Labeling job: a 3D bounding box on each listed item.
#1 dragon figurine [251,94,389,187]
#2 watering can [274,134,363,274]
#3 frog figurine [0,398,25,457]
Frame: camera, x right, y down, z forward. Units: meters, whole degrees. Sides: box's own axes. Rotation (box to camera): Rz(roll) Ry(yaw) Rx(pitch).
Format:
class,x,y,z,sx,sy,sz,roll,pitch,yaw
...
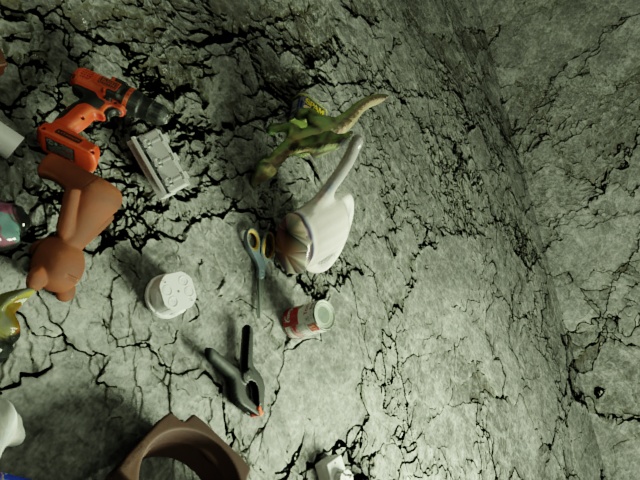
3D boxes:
class,x,y,z,sx,sy,sz,roll,pitch,yaw
dragon figurine,0.012,-0.243,1.212,0.120,0.411,0.247,63,-2,-29
watering can,0.003,-0.058,1.151,0.227,0.105,0.340,-29,137,-43
frog figurine,-0.455,0.233,0.635,0.138,0.122,0.158,65,3,9
